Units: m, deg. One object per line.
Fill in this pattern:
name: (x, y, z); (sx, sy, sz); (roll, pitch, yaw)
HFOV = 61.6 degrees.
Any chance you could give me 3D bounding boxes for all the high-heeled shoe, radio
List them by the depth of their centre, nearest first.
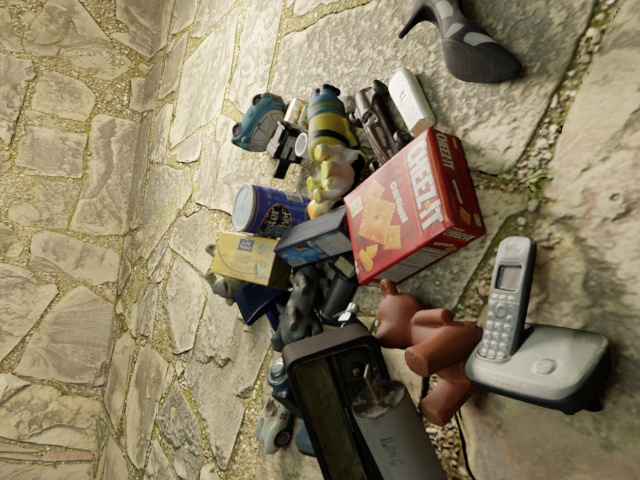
radio: (0.042, 0.239, 0.744); (0.073, 0.131, 0.229); (-147, 39, -76)
high-heeled shoe: (0.223, -0.318, 0.779); (0.145, 0.086, 0.249); (-48, 53, -3)

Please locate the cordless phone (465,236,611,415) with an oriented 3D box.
cordless phone: (0.244, 0.086, 0.591); (0.147, 0.088, 0.184); (-3, 75, 59)

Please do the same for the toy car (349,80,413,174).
toy car: (0.101, -0.192, 0.931); (0.089, 0.053, 0.202); (-47, 43, 37)

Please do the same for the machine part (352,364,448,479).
machine part: (0.106, 0.268, 0.683); (0.079, 0.079, 0.243); (-1, 116, 59)

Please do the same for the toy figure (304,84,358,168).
toy figure: (0.012, -0.220, 1.047); (0.082, 0.089, 0.180); (136, 132, -57)

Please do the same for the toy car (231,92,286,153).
toy car: (-0.132, -0.270, 1.303); (0.103, 0.109, 0.161); (48, 113, 26)

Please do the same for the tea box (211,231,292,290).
tea box: (-0.141, 0.042, 1.134); (0.170, 0.068, 0.098); (7, 81, 37)

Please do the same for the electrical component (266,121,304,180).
electrical component: (-0.077, -0.198, 1.203); (0.048, 0.075, 0.119); (54, 129, 48)

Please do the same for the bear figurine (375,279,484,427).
bear figurine: (0.126, 0.135, 0.724); (0.196, 0.132, 0.120); (20, 134, 52)

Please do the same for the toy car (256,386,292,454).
toy car: (-0.081, 0.327, 1.076); (0.074, 0.056, 0.201); (29, 107, 58)

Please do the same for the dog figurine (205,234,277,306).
dog figurine: (-0.171, 0.069, 1.264); (0.191, 0.121, 0.172); (-4, 102, 44)

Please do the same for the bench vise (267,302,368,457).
bench vise: (0.025, 0.216, 0.858); (0.129, 0.223, 0.240); (-20, 35, 50)

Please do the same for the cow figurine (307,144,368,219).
cow figurine: (0.029, -0.100, 1.000); (0.167, 0.098, 0.068); (106, 149, -48)

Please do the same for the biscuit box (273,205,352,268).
biscuit box: (-0.002, -0.003, 1.000); (0.203, 0.059, 0.063); (-18, 37, 49)

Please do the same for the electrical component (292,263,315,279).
electrical component: (-0.033, 0.053, 1.108); (0.063, 0.021, 0.094); (-37, 51, 48)

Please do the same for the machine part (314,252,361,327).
machine part: (0.034, 0.088, 0.975); (0.084, 0.039, 0.138); (33, 107, 48)

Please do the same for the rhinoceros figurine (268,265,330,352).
rhinoceros figurine: (-0.046, 0.141, 1.055); (0.112, 0.073, 0.190); (43, 118, 53)

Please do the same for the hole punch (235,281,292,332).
hole punch: (-0.120, 0.124, 1.171); (0.115, 0.092, 0.142); (-64, 31, 19)
